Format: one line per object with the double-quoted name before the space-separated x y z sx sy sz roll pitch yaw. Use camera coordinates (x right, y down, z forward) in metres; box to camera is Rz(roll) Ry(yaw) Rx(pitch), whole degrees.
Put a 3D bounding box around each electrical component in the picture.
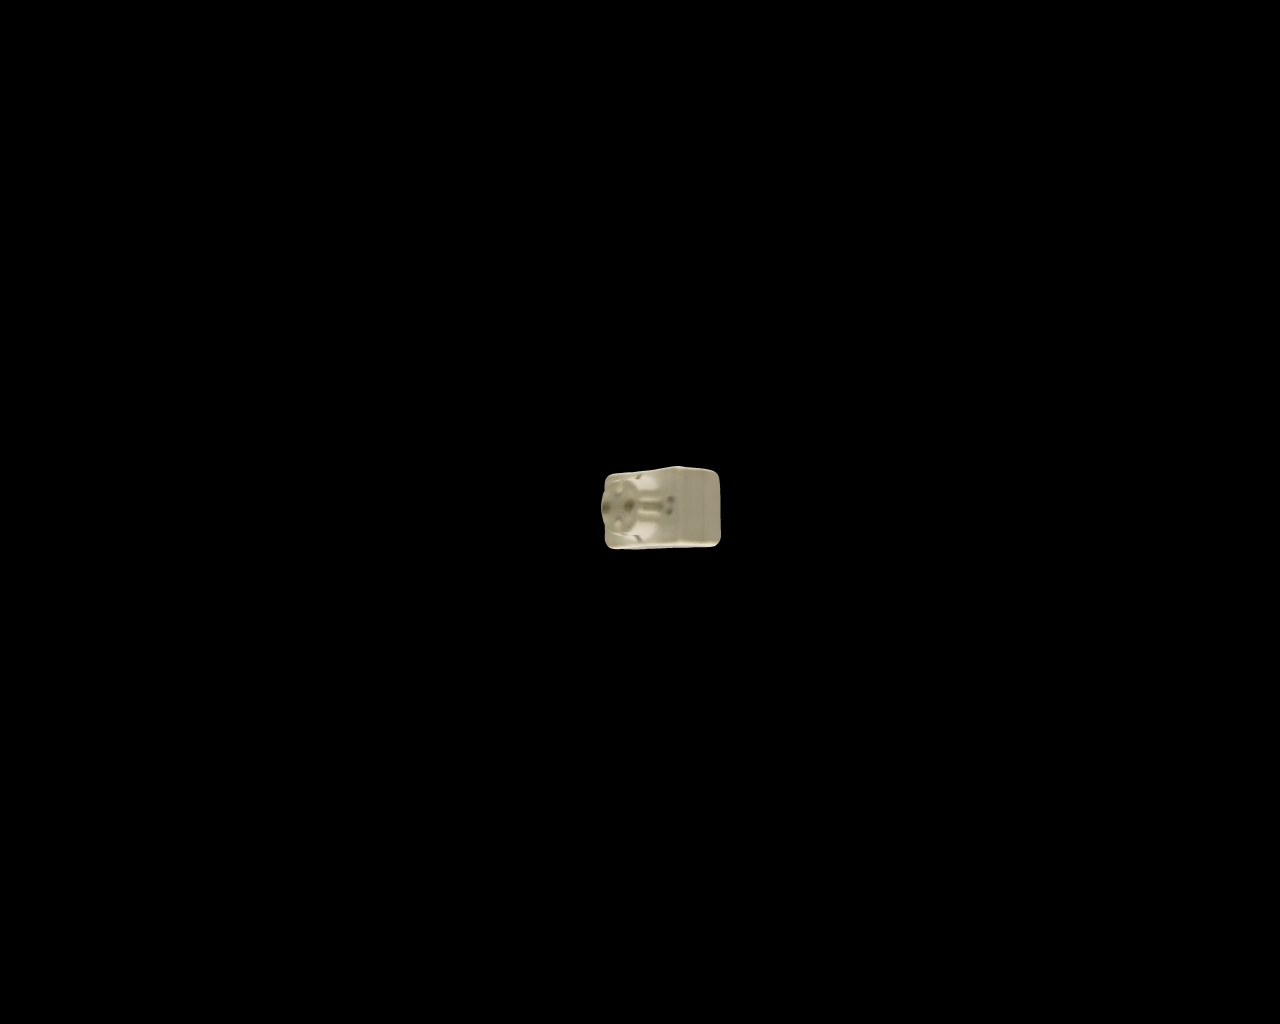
"electrical component" 0.001 -0.003 0.650 0.065 0.047 0.077 -4 -6 43
